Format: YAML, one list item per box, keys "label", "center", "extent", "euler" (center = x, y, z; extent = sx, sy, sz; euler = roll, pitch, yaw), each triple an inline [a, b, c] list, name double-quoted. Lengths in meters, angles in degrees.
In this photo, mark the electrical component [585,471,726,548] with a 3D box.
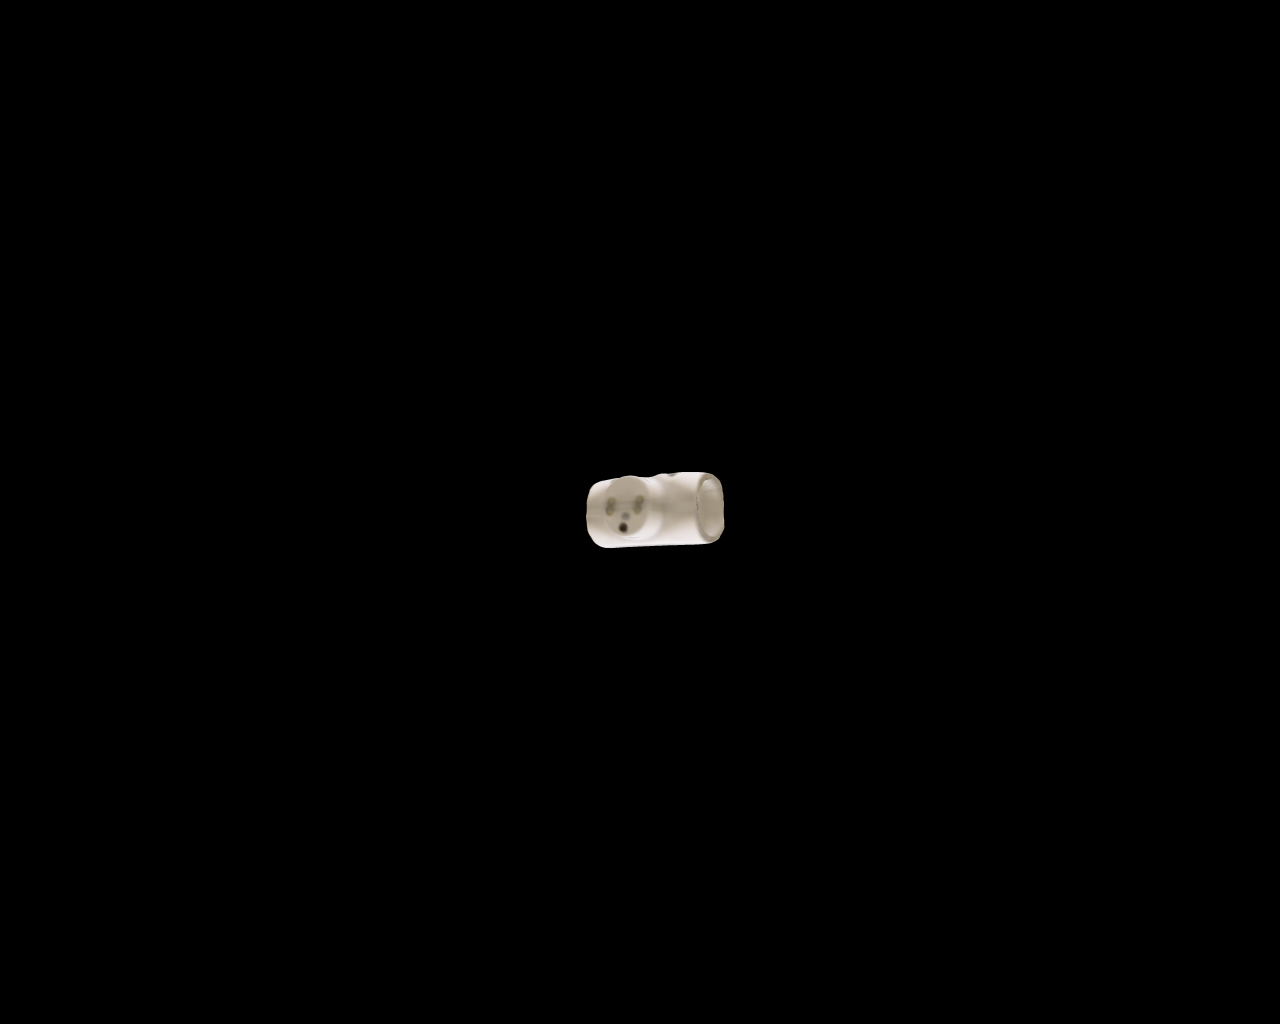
- label: "electrical component"
  center: [0.001, -0.003, 0.650]
  extent: [0.077, 0.044, 0.079]
  euler: [-4, -7, 29]
